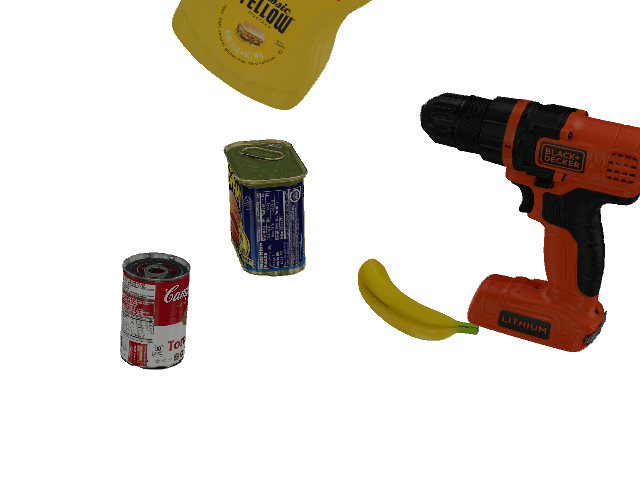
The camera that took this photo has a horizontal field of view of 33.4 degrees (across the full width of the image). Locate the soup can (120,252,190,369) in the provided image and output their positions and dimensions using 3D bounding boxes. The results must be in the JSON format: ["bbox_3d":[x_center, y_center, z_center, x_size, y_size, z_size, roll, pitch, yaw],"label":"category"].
[{"bbox_3d":[-0.170,0.072,1.087,0.068,0.102,0.068,5,21,-2],"label":"soup can"}]

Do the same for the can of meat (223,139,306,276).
[{"bbox_3d":[-0.045,-0.027,0.869,0.057,0.084,0.102,-6,23,-11],"label":"can of meat"}]

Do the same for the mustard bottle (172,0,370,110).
[{"bbox_3d":[-0.007,-0.167,0.615,0.192,0.096,0.058,-49,6,41],"label":"mustard bottle"}]

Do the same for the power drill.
[{"bbox_3d":[0.158,-0.016,0.818,0.185,0.188,0.057,16,34,25],"label":"power drill"}]

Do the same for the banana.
[{"bbox_3d":[0.086,0.067,1.177,0.069,0.037,0.198,4,20,-36],"label":"banana"}]
